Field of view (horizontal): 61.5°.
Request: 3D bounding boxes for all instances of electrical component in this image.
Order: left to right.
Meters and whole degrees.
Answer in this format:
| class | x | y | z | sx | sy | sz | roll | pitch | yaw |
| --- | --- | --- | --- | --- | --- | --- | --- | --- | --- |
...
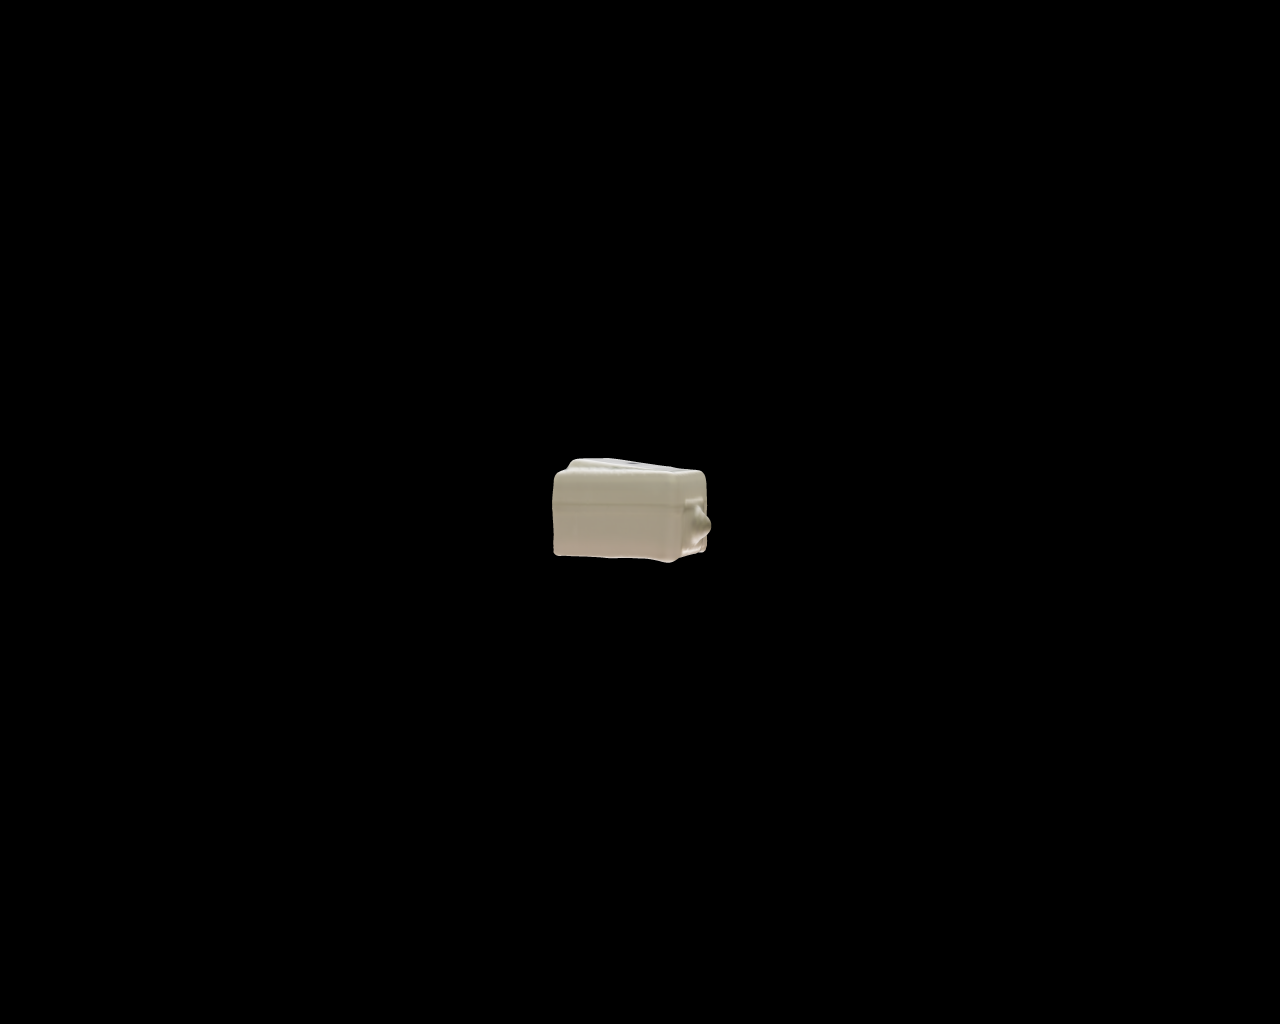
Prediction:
| class | x | y | z | sx | sy | sz | roll | pitch | yaw |
| --- | --- | --- | --- | --- | --- | --- | --- | --- | --- |
| electrical component | 0.001 | -0.003 | 0.650 | 0.096 | 0.061 | 0.062 | 2 | 4 | 23 |
